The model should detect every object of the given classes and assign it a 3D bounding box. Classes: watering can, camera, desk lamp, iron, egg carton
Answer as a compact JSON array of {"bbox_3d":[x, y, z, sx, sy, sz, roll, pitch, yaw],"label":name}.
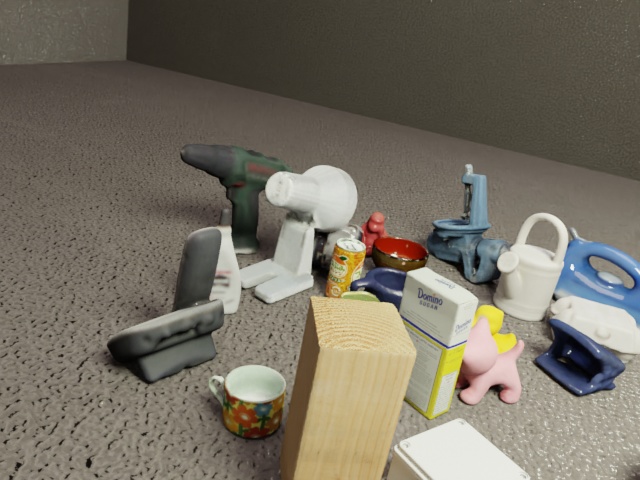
[{"bbox_3d":[0.394,0.046,1.060,0.100,0.194,0.173,22,25,26],"label":"watering can"},{"bbox_3d":[0.010,0.004,1.109,0.136,0.101,0.143,12,22,2],"label":"camera"},{"bbox_3d":[-0.039,-0.023,1.001,0.117,0.213,0.204,24,26,30],"label":"desk lamp"},{"bbox_3d":[0.577,0.082,1.129,0.119,0.141,0.257,-11,31,-42],"label":"iron"},{"bbox_3d":[0.479,0.155,1.001,0.150,0.069,0.107,15,23,11],"label":"egg carton"}]

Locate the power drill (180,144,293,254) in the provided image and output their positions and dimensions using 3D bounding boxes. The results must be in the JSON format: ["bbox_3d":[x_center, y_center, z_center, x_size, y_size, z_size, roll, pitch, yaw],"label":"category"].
[{"bbox_3d":[-0.161,-0.079,1.086,0.230,0.208,0.075,-6,27,-36],"label":"power drill"}]

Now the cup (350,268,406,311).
[{"bbox_3d":[0.097,0.103,0.916,0.118,0.095,0.091,2,24,-21],"label":"cup"}]

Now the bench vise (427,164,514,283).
[{"bbox_3d":[0.331,-0.035,1.193,0.206,0.220,0.122,25,26,31],"label":"bench vise"}]

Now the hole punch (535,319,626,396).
[{"bbox_3d":[0.409,0.174,0.893,0.101,0.091,0.108,-2,25,-28],"label":"hole punch"}]

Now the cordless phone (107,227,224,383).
[{"bbox_3d":[-0.190,0.073,0.736,0.093,0.185,0.148,25,26,31],"label":"cordless phone"}]

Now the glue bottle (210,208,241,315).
[{"bbox_3d":[-0.153,0.032,0.868,0.078,0.173,0.037,-1,25,-26],"label":"glue bottle"}]

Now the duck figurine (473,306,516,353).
[{"bbox_3d":[0.264,0.145,0.903,0.104,0.086,0.077,8,22,-8],"label":"duck figurine"}]

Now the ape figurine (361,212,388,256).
[{"bbox_3d":[0.112,-0.015,1.214,0.077,0.092,0.076,13,22,6],"label":"ape figurine"}]

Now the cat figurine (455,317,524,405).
[{"bbox_3d":[0.230,0.165,0.798,0.128,0.118,0.067,2,24,-21],"label":"cat figurine"}]
